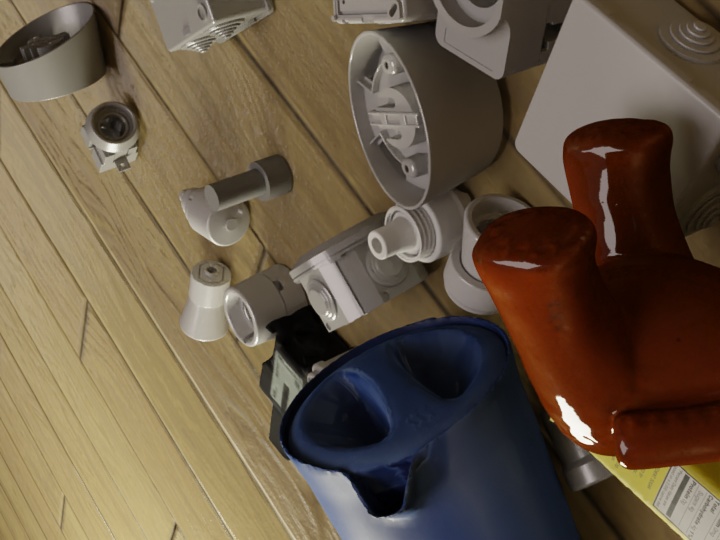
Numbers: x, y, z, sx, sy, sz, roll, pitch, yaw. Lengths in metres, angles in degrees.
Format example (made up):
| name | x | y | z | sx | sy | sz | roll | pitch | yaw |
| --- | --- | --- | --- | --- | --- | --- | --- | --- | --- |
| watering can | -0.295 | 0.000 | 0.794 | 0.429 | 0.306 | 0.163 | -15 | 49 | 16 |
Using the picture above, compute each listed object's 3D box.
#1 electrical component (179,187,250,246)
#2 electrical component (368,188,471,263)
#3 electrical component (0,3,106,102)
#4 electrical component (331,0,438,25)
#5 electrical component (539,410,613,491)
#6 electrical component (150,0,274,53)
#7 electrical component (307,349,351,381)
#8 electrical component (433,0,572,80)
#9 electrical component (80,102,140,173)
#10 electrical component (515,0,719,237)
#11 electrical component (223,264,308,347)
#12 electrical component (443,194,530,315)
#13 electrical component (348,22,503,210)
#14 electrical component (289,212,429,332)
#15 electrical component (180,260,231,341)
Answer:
| name | x | y | z | sx | sy | sz | roll | pitch | yaw |
| --- | --- | --- | --- | --- | --- | --- | --- | --- | --- |
| electrical component | -0.123 | -0.048 | 0.876 | 0.078 | 0.040 | 0.040 | 31 | 134 | 45 |
| electrical component | 0.034 | -0.024 | 0.628 | 0.043 | 0.062 | 0.043 | 35 | 137 | 41 |
| electrical component | -0.279 | -0.194 | 0.970 | 0.099 | 0.099 | 0.064 | 27 | 138 | 47 |
| electrical component | 0.023 | -0.177 | 0.552 | 0.062 | 0.061 | 0.096 | 16 | 115 | 52 |
| electrical component | 0.124 | 0.092 | 0.590 | 0.046 | 0.040 | 0.040 | 65 | 149 | 12 |
| electrical component | -0.113 | -0.205 | 0.748 | 0.100 | 0.048 | 0.099 | -8 | 103 | 58 |
| electrical component | 0.020 | 0.121 | 0.751 | 0.109 | 0.056 | 0.108 | 25 | 130 | 48 |
| electrical component | 0.070 | -0.142 | 0.502 | 0.050 | 0.056 | 0.089 | 41 | 141 | 36 |
| electrical component | -0.228 | -0.124 | 0.984 | 0.066 | 0.048 | 0.055 | 63 | 156 | 7 |
| electrical component | 0.125 | -0.066 | 0.473 | 0.099 | 0.048 | 0.099 | 49 | 145 | 27 |
| electrical component | -0.075 | 0.029 | 0.846 | 0.055 | 0.047 | 0.055 | 35 | 137 | 41 |
| electrical component | 0.073 | -0.008 | 0.596 | 0.045 | 0.045 | 0.055 | 49 | 146 | 27 |
| electrical component | 0.030 | -0.086 | 0.591 | 0.099 | 0.064 | 0.099 | 35 | 137 | 41 |
| electrical component | 0.000 | 0.000 | 0.681 | 0.051 | 0.080 | 0.080 | 61 | 149 | 0 |
| electrical component | -0.133 | 0.024 | 0.940 | 0.044 | 0.044 | 0.065 | 45 | 138 | 32 |
